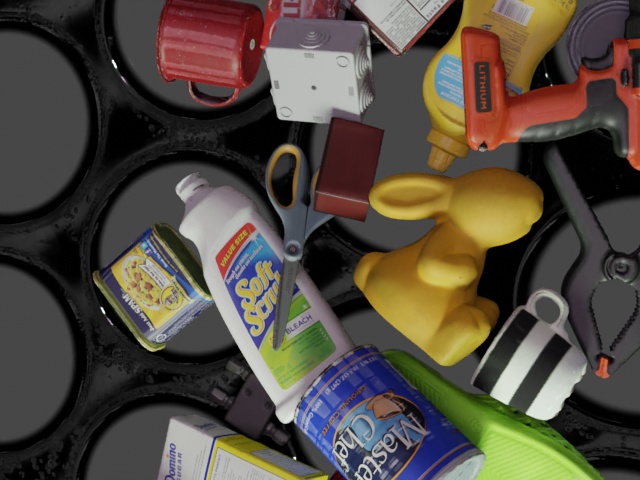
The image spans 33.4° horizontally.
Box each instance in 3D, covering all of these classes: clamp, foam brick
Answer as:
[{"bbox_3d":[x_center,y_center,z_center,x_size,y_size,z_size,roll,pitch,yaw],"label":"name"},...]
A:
[{"bbox_3d":[0.277,0.018,0.945,0.165,0.036,0.210,3,95,16],"label":"clamp"},{"bbox_3d":[0.026,-0.065,0.991,0.051,0.053,0.078,12,71,2],"label":"foam brick"}]

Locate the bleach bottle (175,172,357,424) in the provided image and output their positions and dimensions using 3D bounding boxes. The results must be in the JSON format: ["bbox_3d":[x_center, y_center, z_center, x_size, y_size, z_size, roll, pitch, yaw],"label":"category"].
[{"bbox_3d":[-0.065,0.046,1.031,0.102,0.068,0.251,-36,80,-3],"label":"bleach bottle"}]

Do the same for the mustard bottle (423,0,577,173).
[{"bbox_3d":[0.148,-0.149,0.965,0.096,0.058,0.192,28,99,8],"label":"mustard bottle"}]

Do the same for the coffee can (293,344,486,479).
[{"bbox_3d":[0.060,0.176,0.937,0.140,0.102,0.103,44,104,26],"label":"coffee can"}]

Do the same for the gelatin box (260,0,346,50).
[{"bbox_3d":[-0.014,-0.221,1.024,0.073,0.030,0.089,12,95,16],"label":"gelatin box"}]

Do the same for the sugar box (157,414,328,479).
[{"bbox_3d":[-0.080,0.240,1.030,0.176,0.048,0.093,18,98,39],"label":"sugar box"}]

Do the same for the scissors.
[{"bbox_3d":[-0.007,0.001,1.005,0.096,0.016,0.202,-6,72,-1],"label":"scissors"}]

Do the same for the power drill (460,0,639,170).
[{"bbox_3d":[0.213,-0.147,0.897,0.188,0.057,0.184,-2,95,8],"label":"power drill"}]

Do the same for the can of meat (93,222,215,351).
[{"bbox_3d":[-0.162,0.045,1.068,0.084,0.057,0.102,-40,82,12],"label":"can of meat"}]

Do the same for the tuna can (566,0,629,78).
[{"bbox_3d":[0.262,-0.170,0.942,0.086,0.033,0.086,1,93,17],"label":"tuna can"}]

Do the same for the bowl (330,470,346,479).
[{"bbox_3d":[0.049,0.288,0.990,0.162,0.055,0.162,7,102,34],"label":"bowl"}]

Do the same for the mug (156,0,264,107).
[{"bbox_3d":[-0.103,-0.181,1.030,0.081,0.093,0.117,11,126,11],"label":"mug"}]

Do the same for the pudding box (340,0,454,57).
[{"bbox_3d":[0.065,-0.239,0.980,0.113,0.039,0.090,44,92,-4],"label":"pudding box"}]
